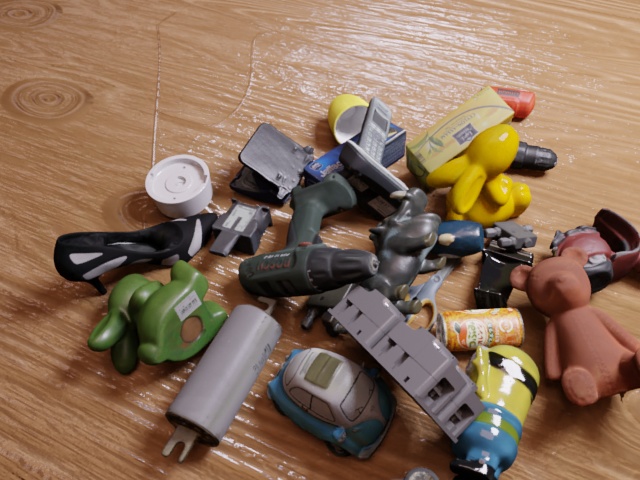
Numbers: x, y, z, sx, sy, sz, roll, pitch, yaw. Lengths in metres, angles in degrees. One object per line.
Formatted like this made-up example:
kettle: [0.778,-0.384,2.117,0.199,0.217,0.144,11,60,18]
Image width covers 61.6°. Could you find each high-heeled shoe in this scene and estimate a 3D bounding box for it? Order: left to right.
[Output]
high-heeled shoe: [-0.271,-0.011,0.810,0.249,0.145,0.086,-38,58,-24]

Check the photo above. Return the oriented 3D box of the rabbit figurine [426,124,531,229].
rabbit figurine: [0.247,-0.102,0.840,0.162,0.173,0.122,-20,54,-19]

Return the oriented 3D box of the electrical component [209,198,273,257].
electrical component: [-0.132,-0.009,0.863,0.075,0.047,0.119,12,51,14]

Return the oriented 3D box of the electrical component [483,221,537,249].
electrical component: [0.303,-0.007,0.833,0.094,0.021,0.063,-5,27,-24]

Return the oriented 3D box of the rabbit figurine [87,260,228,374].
rabbit figurine: [-0.236,0.109,0.748,0.170,0.121,0.159,14,56,39]

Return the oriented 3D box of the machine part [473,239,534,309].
machine part: [0.267,0.051,0.789,0.084,0.039,0.139,26,47,18]

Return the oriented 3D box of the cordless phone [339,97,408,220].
cordless phone: [0.107,-0.140,0.894,0.146,0.089,0.184,35,53,-25]

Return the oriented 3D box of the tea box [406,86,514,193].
tea box: [0.229,-0.165,0.897,0.170,0.098,0.068,-34,72,-2]

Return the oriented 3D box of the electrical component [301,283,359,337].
electrical component: [0.026,0.093,0.771,0.078,0.045,0.102,-7,39,36]

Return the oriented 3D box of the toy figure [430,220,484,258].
toy figure: [0.170,-0.002,0.824,0.155,0.064,0.058,-1,66,25]

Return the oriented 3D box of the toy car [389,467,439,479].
toy car: [0.167,0.292,0.555,0.202,0.089,0.053,10,47,10]

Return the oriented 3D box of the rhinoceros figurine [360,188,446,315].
rhinoceros figurine: [0.116,0.015,0.760,0.112,0.073,0.190,10,68,40]

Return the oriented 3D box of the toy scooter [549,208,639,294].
toy scooter: [0.417,0.008,0.797,0.184,0.075,0.135,-8,49,-7]

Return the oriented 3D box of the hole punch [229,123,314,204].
hole punch: [-0.088,-0.123,0.948,0.116,0.092,0.142,33,50,-7]

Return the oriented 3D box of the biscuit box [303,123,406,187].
biscuit box: [0.064,-0.139,0.955,0.203,0.062,0.059,-35,55,-25]

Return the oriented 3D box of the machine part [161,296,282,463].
machine part: [-0.119,0.169,0.689,0.079,0.079,0.243,18,52,18]

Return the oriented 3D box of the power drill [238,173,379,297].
power drill: [-0.002,-0.002,0.785,0.232,0.085,0.207,-16,43,31]

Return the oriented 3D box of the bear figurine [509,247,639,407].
bear figurine: [0.323,0.098,0.670,0.120,0.131,0.196,-18,70,10]

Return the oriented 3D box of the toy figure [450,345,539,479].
toy figure: [0.205,0.206,0.636,0.089,0.082,0.180,22,48,7]

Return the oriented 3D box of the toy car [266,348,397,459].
toy car: [0.013,0.180,0.655,0.162,0.102,0.109,25,54,21]
